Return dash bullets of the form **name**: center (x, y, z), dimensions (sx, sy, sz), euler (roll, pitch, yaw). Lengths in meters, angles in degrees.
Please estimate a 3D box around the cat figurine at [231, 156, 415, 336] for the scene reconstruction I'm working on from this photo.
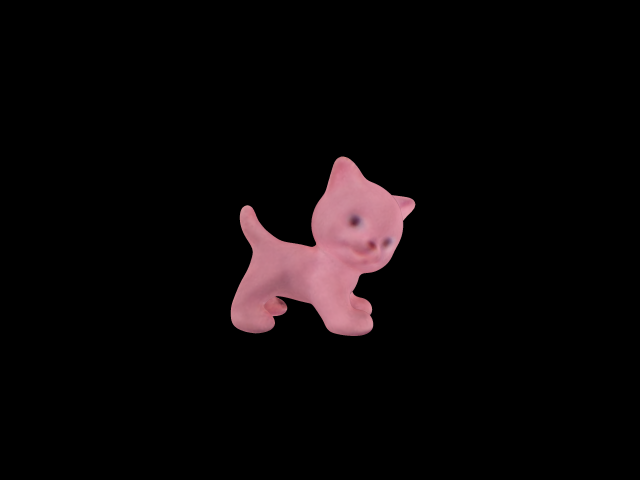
- **cat figurine**: center (0.004, 0.001, 0.400), dimensions (0.127, 0.118, 0.067), euler (0, 7, 4)
